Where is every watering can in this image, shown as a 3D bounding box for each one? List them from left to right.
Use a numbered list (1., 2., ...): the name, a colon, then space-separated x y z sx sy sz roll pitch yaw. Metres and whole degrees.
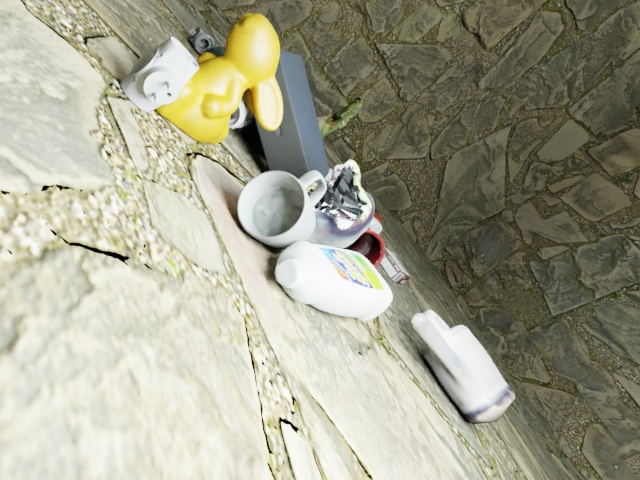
1. watering can: 0.245 0.222 0.919 0.227 0.103 0.345 56 11 20

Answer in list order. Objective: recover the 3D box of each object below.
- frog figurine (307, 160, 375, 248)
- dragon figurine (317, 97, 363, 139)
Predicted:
1. frog figurine: 0.002 -0.039 0.771 0.122 0.140 0.157 34 -26 -11
2. dragon figurine: 0.012 -0.348 1.488 0.122 0.242 0.412 56 8 -3
